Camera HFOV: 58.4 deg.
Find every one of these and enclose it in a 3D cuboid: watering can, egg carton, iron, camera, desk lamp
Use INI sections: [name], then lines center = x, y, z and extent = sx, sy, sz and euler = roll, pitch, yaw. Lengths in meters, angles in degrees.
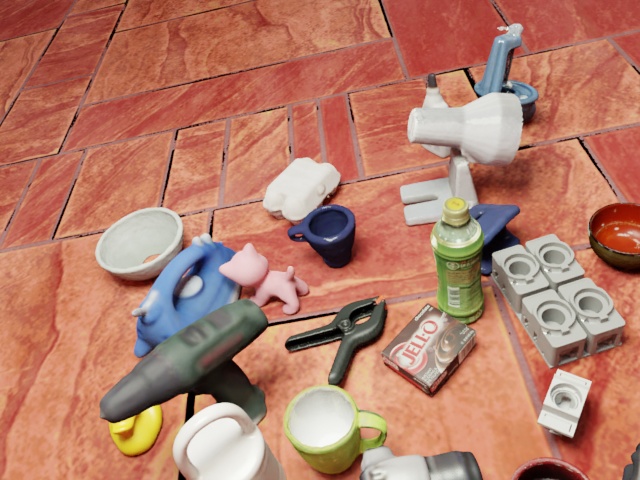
[watering can]
center = -0.104, 0.264, 0.680
extent = 0.172, 0.194, 0.101
euler = 17, 53, 29
[egg carton]
center = -0.033, -0.096, 1.109
extent = 0.107, 0.069, 0.150
euler = 20, 54, 31
[iron]
center = -0.212, 0.073, 0.939
extent = 0.118, 0.142, 0.258
euler = 8, 49, 23
[camera]
center = 0.121, 0.298, 0.651
extent = 0.137, 0.101, 0.143
euler = -14, 44, 2
[desk lamp]
center = 0.232, -0.141, 0.975
extent = 0.203, 0.214, 0.118
euler = -10, 44, 6

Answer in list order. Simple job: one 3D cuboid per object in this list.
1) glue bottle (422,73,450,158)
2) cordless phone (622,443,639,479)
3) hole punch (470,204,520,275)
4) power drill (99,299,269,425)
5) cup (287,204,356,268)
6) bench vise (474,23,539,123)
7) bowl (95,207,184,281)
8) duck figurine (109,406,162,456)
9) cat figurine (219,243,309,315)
[glue bottle]
center = 0.223, -0.245, 1.111
extent = 0.037, 0.173, 0.078
euler = -32, 46, -16
[cordless phone]
center = 0.358, 0.251, 0.569
extent = 0.094, 0.185, 0.148
euler = 9, 49, 24
[hole punch]
center = 0.259, -0.014, 0.930
extent = 0.109, 0.091, 0.100
euler = -40, 49, -23
[power drill]
center = -0.151, 0.193, 0.754
extent = 0.075, 0.209, 0.230
euler = 27, 58, 35
[cup]
center = 0.009, 0.004, 0.980
extent = 0.117, 0.095, 0.091
euler = -10, 44, 6
[bench vise]
center = 0.333, -0.276, 1.077
extent = 0.121, 0.220, 0.208
euler = 23, 56, 33
[bowl]
center = -0.324, 0.020, 1.072
extent = 0.167, 0.075, 0.167
euler = -8, 45, 8
[duck figurine]
center = -0.278, 0.246, 0.825
extent = 0.077, 0.086, 0.104
euler = -17, 44, -1
[cat figurine]
center = -0.093, 0.057, 0.939
extent = 0.127, 0.118, 0.067
euler = 6, 48, 21
